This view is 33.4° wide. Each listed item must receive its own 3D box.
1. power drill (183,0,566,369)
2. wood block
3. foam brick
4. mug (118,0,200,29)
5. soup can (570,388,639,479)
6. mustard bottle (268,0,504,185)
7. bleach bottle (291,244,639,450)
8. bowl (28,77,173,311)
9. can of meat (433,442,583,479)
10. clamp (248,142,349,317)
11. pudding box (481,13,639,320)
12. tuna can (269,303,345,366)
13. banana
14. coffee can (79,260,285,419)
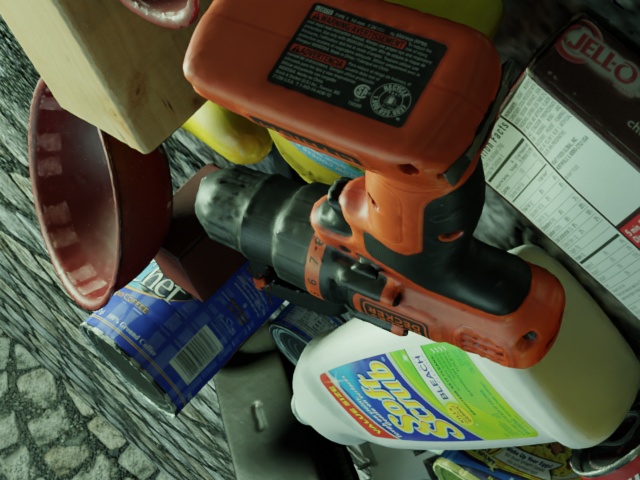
[{"bbox_3d":[0.009,-0.024,0.431,0.185,0.057,0.187,20,160,21],"label":"power drill"},{"bbox_3d":[-0.122,-0.155,0.526,0.091,0.090,0.206,28,156,38],"label":"wood block"},{"bbox_3d":[-0.082,-0.006,0.768,0.053,0.078,0.051,30,157,38],"label":"foam brick"},{"bbox_3d":[-0.064,-0.154,0.425,0.117,0.081,0.093,45,161,-3],"label":"mug"},{"bbox_3d":[0.184,0.124,0.528,0.102,0.068,0.069,44,161,-5],"label":"soup can"},{"bbox_3d":[0.014,-0.070,0.479,0.096,0.058,0.192,34,159,6],"label":"mustard bottle"},{"bbox_3d":[0.058,0.082,0.613,0.102,0.068,0.251,50,147,-6],"label":"bleach bottle"},{"bbox_3d":[-0.141,-0.037,0.709,0.162,0.055,0.162,26,122,53],"label":"bowl"},{"bbox_3d":[0.129,0.129,0.619,0.102,0.083,0.057,25,153,41],"label":"can of meat"},{"bbox_3d":[-0.005,0.001,0.691,0.164,0.036,0.210,50,157,-16],"label":"clamp"},{"bbox_3d":[0.116,-0.021,0.409,0.113,0.039,0.090,44,163,7],"label":"pudding box"},{"bbox_3d":[0.000,0.086,0.859,0.086,0.033,0.086,38,160,16],"label":"tuna can"},{"bbox_3d":[-0.083,-0.083,0.640,0.198,0.069,0.037,30,113,37],"label":"banana"},{"bbox_3d":[-0.101,0.053,0.832,0.103,0.140,0.103,38,160,16],"label":"coffee can"}]
